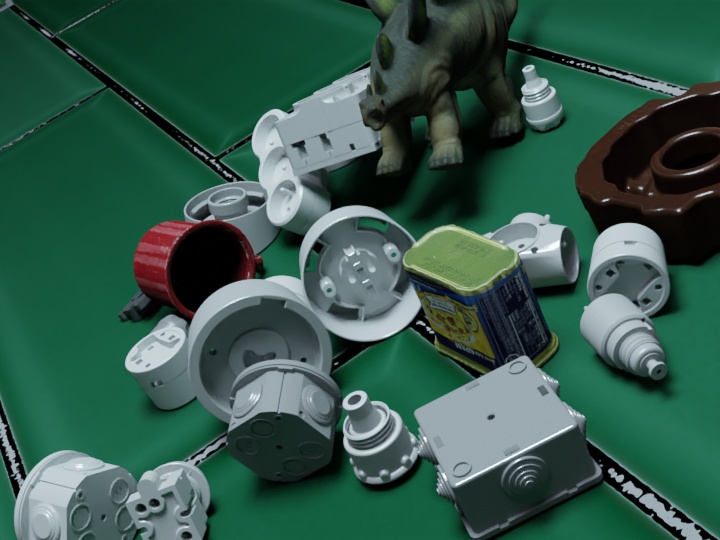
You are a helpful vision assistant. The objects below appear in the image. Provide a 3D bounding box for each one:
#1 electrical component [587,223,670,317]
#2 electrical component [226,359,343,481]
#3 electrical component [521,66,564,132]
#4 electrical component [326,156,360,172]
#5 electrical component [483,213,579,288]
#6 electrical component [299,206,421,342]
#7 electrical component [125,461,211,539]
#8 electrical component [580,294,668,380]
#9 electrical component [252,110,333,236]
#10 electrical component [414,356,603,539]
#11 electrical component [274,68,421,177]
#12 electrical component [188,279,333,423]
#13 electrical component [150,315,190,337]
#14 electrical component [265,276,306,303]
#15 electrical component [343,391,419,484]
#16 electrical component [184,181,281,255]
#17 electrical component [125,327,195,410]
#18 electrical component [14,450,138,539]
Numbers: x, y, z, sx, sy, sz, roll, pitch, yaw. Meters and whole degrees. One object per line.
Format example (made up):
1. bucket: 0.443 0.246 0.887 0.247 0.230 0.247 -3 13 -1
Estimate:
1. electrical component: 0.188 0.000 0.754 0.055 0.055 0.047 -13 29 22
2. electrical component: -0.053 0.105 0.753 0.080 0.080 0.051 -16 37 18
3. electrical component: 0.168 -0.163 1.010 0.035 0.061 0.035 -20 31 12
4. electrical component: -0.039 -0.146 1.166 0.099 0.064 0.099 -32 21 14
5. electrical component: 0.129 -0.018 0.835 0.077 0.044 0.079 -8 35 29
6. electrical component: 0.000 0.000 0.860 0.099 0.099 0.064 -27 24 -1
7. electrical component: -0.130 0.162 0.745 0.048 0.066 0.055 -23 11 7
8. electrical component: 0.176 0.047 0.704 0.040 0.040 0.078 -28 31 -3
9. electrical component: -0.057 -0.092 1.067 0.052 0.074 0.138 -39 49 31
10. electrical component: 0.089 0.107 0.669 0.100 0.048 0.099 -27 29 -1
11. electrical component: -0.009 -0.151 1.036 0.089 0.061 0.150 -15 14 26
12. electrical component: -0.080 0.059 0.821 0.108 0.108 0.060 -29 24 -4
13. electrical component: -0.175 0.070 0.944 0.035 0.035 0.061 5 44 42
14. electrical component: -0.064 0.041 0.886 0.055 0.055 0.047 -20 35 12
15. electrical component: 0.008 0.108 0.717 0.048 0.062 0.048 -19 32 13
16. electrical component: -0.128 -0.046 1.081 0.099 0.064 0.099 -8 29 5
17. electrical component: -0.160 0.083 0.899 0.055 0.047 0.055 -20 31 12
18. electrical component: -0.200 0.171 0.765 0.051 0.080 0.080 4 42 33
